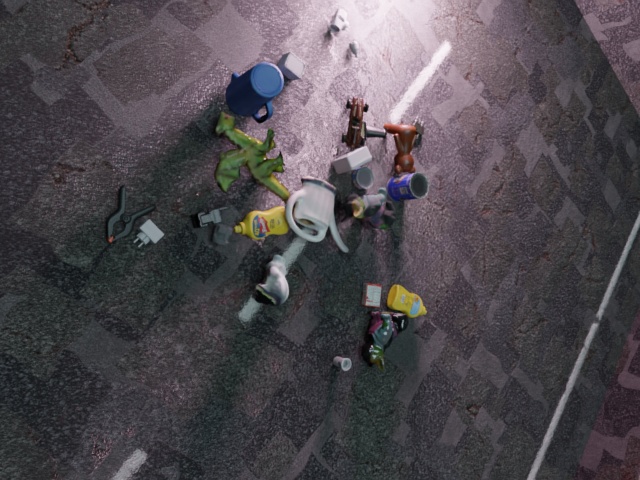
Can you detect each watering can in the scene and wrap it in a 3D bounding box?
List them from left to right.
[{"bbox_3d":[0.006,-0.093,1.853,0.344,0.104,0.227,27,70,-44],"label":"watering can"}]

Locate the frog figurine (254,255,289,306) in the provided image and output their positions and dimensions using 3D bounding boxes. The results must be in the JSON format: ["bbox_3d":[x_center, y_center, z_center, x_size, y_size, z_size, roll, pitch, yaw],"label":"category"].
[{"bbox_3d":[-0.144,0.137,1.733,0.162,0.123,0.134,-56,148,-31],"label":"frog figurine"}]

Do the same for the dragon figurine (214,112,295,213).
[{"bbox_3d":[-0.236,-0.237,1.723,0.244,0.123,0.404,-21,111,-13],"label":"dragon figurine"}]
